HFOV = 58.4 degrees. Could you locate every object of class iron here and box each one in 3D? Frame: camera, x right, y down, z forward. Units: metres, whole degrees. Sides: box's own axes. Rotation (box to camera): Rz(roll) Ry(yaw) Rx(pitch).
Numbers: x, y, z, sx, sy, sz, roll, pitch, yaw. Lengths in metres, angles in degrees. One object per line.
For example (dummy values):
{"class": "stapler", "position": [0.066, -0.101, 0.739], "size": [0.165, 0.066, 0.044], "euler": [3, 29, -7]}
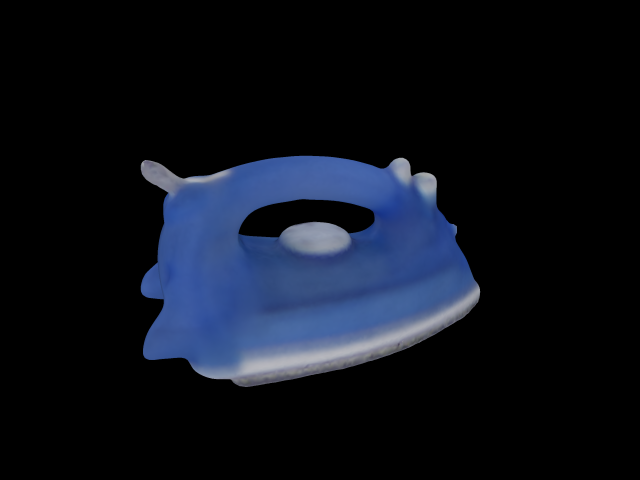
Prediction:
{"class": "iron", "position": [0.004, 0.001, 0.400], "size": [0.259, 0.141, 0.118], "euler": [-8, 28, -16]}
